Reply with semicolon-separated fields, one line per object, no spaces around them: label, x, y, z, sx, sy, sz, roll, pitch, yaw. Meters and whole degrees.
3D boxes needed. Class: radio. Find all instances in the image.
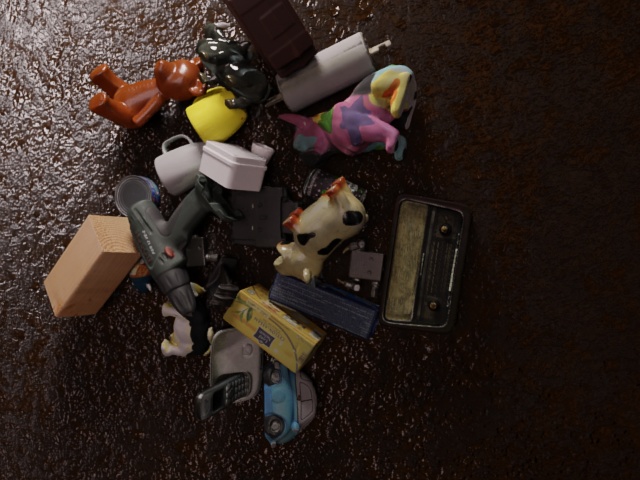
radio;0.184;0.041;0.927;0.131;0.073;0.229;9;96;15

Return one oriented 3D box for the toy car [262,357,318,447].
toy car;-0.056;0.297;1.003;0.103;0.109;0.161;1;82;-8

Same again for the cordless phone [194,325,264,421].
cordless phone;-0.178;0.237;0.980;0.089;0.184;0.146;5;95;19

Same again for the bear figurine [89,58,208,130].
bear figurine;-0.318;-0.291;1.011;0.196;0.131;0.120;-24;57;22

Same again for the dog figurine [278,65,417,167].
dog figurine;0.044;-0.215;0.932;0.219;0.108;0.191;12;97;16

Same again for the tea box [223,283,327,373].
tea box;-0.081;0.159;0.993;0.170;0.098;0.068;34;101;12

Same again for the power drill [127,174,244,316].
power drill;-0.239;-0.003;0.986;0.207;0.086;0.232;-40;80;23

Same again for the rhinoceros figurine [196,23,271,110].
rhinoceros figurine;-0.161;-0.319;0.966;0.112;0.073;0.190;-27;65;-23

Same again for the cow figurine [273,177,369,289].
cow figurine;-0.002;-0.003;0.931;0.195;0.085;0.127;-37;96;20

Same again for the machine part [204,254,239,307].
machine part;-0.183;0.077;1.002;0.039;0.139;0.084;35;100;-24

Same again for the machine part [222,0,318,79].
machine part;-0.101;-0.382;0.891;0.087;0.200;0.202;-34;40;8

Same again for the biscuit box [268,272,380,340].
biscuit box;0.011;0.115;0.985;0.203;0.059;0.062;22;97;13

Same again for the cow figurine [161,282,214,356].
cow figurine;-0.255;0.144;1.053;0.098;0.068;0.167;5;98;9

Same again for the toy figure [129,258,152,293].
toy figure;-0.349;0.031;1.076;0.058;0.064;0.154;15;94;-10

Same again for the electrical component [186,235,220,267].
electrical component;-0.244;0.021;1.066;0.094;0.021;0.063;-3;92;15

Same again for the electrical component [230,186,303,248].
electrical component;-0.099;-0.043;1.005;0.134;0.058;0.114;0;96;15

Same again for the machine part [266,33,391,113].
machine part;0.012;-0.294;0.949;0.243;0.079;0.079;-23;88;15

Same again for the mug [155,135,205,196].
mug;-0.253;-0.153;1.034;0.107;0.080;0.109;-23;73;7

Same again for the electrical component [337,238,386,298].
electrical component;0.077;0.049;0.971;0.078;0.045;0.102;14;97;15
